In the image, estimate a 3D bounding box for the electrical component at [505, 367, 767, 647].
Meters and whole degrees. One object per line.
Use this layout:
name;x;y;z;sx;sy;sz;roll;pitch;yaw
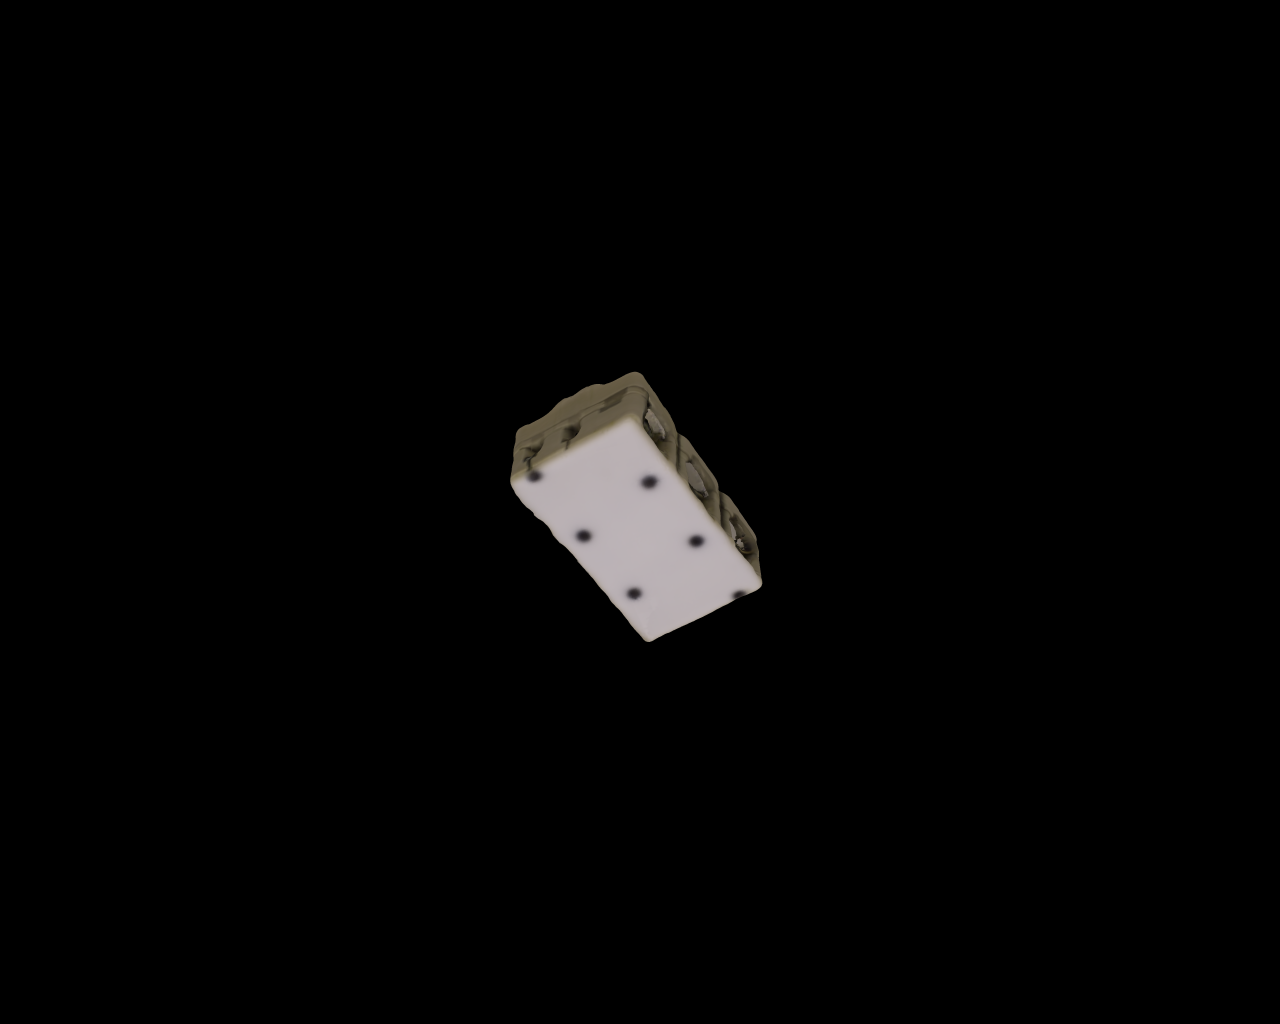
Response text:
electrical component;0.001;-0.003;0.650;0.089;0.150;0.062;-27;32;18
